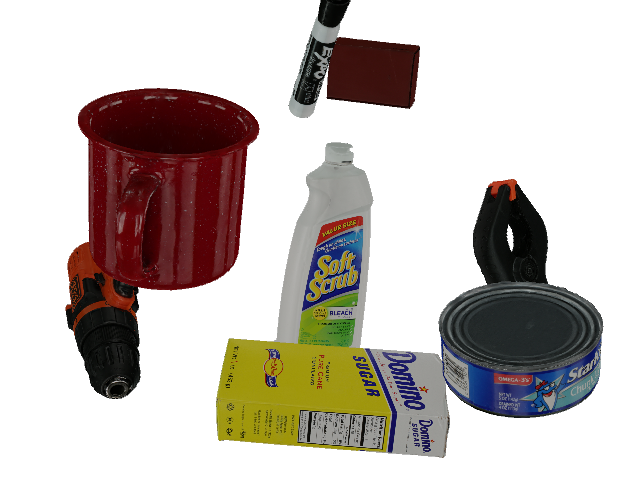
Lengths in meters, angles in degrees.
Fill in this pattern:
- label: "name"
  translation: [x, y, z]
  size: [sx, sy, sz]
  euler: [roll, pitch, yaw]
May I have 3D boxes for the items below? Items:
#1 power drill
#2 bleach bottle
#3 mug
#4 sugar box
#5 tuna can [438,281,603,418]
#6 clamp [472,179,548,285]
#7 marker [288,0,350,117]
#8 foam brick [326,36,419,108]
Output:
- label: "power drill"
  translation: [-0.149, 0.011, 0.864]
  size: [0.057, 0.188, 0.184]
  euler: [19, 25, -31]
- label: "bleach bottle"
  translation: [0.004, 0.017, 1.189]
  size: [0.102, 0.251, 0.068]
  euler: [-1, 16, -17]
- label: "mug"
  translation: [-0.083, -0.021, 0.558]
  size: [0.093, 0.081, 0.117]
  euler: [8, 28, 2]
- label: "sugar box"
  translation: [0.010, 0.121, 0.839]
  size: [0.176, 0.048, 0.093]
  euler: [2, 26, 1]
- label: "tuna can"
  translation: [0.107, 0.057, 0.573]
  size: [0.086, 0.034, 0.086]
  euler: [-5, 28, 2]
- label: "clamp"
  translation: [0.166, 0.035, 0.942]
  size: [0.120, 0.171, 0.039]
  euler: [-22, 7, -40]
- label: "marker"
  translation: [-0.001, -0.127, 0.722]
  size: [0.020, 0.020, 0.121]
  euler: [0, -32, -14]
- label: "foam brick"
  translation: [0.048, -0.152, 0.965]
  size: [0.078, 0.051, 0.053]
  euler: [8, 18, 9]
